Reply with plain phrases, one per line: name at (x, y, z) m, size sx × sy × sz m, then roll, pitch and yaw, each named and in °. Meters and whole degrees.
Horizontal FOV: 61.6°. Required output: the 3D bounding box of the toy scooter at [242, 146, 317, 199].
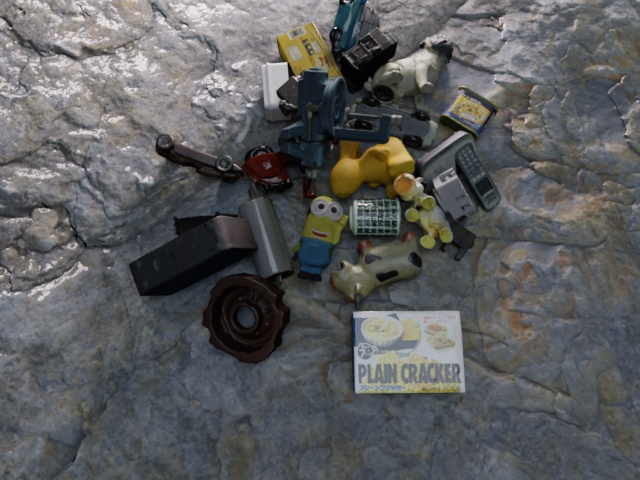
toy scooter at (-0.070, -0.142, 1.159) m, size 0.184 × 0.075 × 0.135 m, roll -12°, pitch 72°, yaw -9°

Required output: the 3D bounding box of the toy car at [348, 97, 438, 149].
toy car at (0.161, -0.259, 1.198) m, size 0.202 × 0.056 × 0.073 m, roll 18°, pitch 83°, yaw 7°

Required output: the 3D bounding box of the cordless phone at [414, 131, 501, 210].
cordless phone at (0.296, -0.125, 1.158) m, size 0.146 × 0.089 × 0.184 m, roll -36°, pitch 97°, yaw -8°

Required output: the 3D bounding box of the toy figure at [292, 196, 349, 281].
toy figure at (-0.006, -0.004, 1.122) m, size 0.082 × 0.089 × 0.180 m, roll 16°, pitch 85°, yaw -28°

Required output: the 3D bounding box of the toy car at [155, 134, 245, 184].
toy car at (-0.262, -0.170, 1.163) m, size 0.202 × 0.089 × 0.053 m, roll 22°, pitch 77°, yaw 4°

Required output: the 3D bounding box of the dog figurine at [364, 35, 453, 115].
dog figurine at (0.204, -0.392, 1.219) m, size 0.172 × 0.121 × 0.190 m, roll 19°, pitch 63°, yaw 1°

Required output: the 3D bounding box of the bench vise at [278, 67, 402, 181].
bench vise at (0.039, -0.220, 1.058) m, size 0.241 × 0.129 × 0.223 m, roll 8°, pitch 98°, yaw 15°

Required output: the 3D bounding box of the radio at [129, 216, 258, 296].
radio at (-0.250, 0.034, 1.058) m, size 0.230 × 0.131 × 0.073 m, roll -28°, pitch 78°, yaw 14°

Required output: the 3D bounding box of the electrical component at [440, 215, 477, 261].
electrical component at (0.301, -0.006, 1.148) m, size 0.063 × 0.021 × 0.094 m, roll 34°, pitch 78°, yaw 8°

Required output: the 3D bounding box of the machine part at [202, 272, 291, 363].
machine part at (-0.145, 0.152, 1.068) m, size 0.180 × 0.056 × 0.179 m, roll 2°, pitch 96°, yaw 16°

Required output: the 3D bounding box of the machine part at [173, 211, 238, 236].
machine part at (-0.243, -0.024, 1.140) m, size 0.139 × 0.039 × 0.084 m, roll 5°, pitch 108°, yaw 4°

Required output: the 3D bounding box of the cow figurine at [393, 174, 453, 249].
cow figurine at (0.211, -0.071, 1.106) m, size 0.068 × 0.098 × 0.167 m, roll -27°, pitch 103°, yaw 21°

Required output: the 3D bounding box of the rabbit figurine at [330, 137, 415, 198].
rabbit figurine at (0.096, -0.156, 1.140) m, size 0.173 × 0.121 × 0.162 m, roll -24°, pitch 72°, yaw -3°

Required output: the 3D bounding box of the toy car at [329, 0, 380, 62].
toy car at (0.084, -0.486, 1.226) m, size 0.103 × 0.109 × 0.161 m, roll 13°, pitch 78°, yaw 9°

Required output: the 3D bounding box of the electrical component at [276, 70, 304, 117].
electrical component at (-0.049, -0.309, 1.133) m, size 0.102 × 0.045 × 0.078 m, roll -38°, pitch 76°, yaw -5°

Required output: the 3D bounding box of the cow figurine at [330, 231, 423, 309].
cow figurine at (0.115, 0.064, 1.105) m, size 0.195 × 0.085 × 0.127 m, roll -12°, pitch 70°, yaw -3°

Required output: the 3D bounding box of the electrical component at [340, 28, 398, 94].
electrical component at (0.110, -0.405, 1.204) m, size 0.134 × 0.115 × 0.058 m, roll -37°, pitch 81°, yaw -6°

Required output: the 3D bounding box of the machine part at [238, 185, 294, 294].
machine part at (-0.113, 0.001, 1.124) m, size 0.079 × 0.079 × 0.243 m, roll -19°, pitch 77°, yaw -4°

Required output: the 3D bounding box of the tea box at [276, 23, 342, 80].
tea box at (-0.022, -0.396, 1.227) m, size 0.098 × 0.068 × 0.169 m, roll -23°, pitch 78°, yaw -5°
